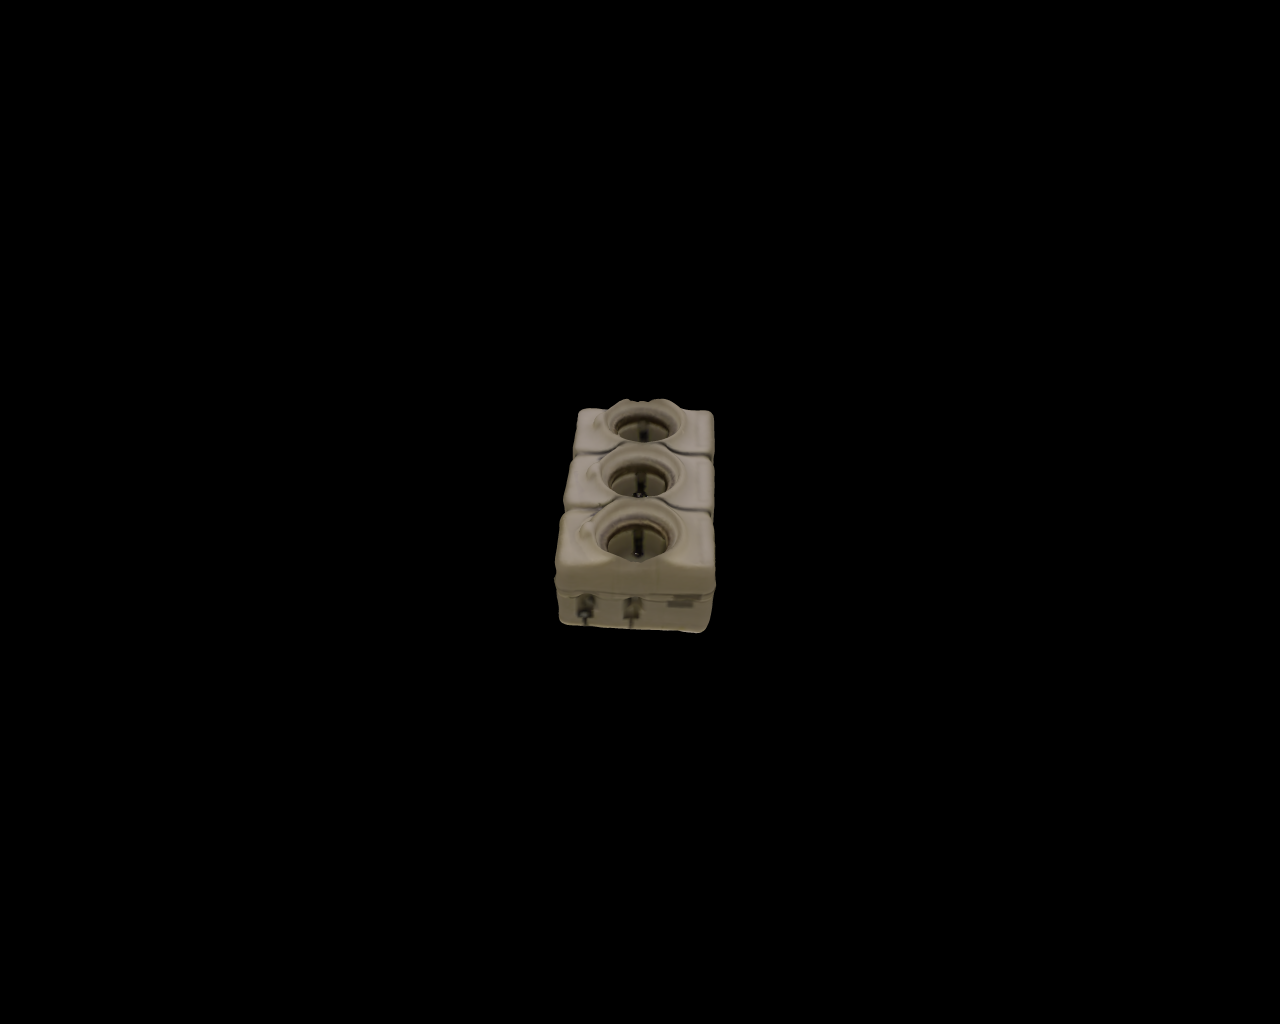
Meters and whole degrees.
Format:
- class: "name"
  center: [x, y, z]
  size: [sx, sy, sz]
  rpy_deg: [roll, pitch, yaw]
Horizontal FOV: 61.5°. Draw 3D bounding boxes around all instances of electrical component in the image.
- class: "electrical component"
  center: [0.001, -0.003, 0.650]
  size: [0.089, 0.061, 0.150]
  rpy_deg: [2, 40, 2]
